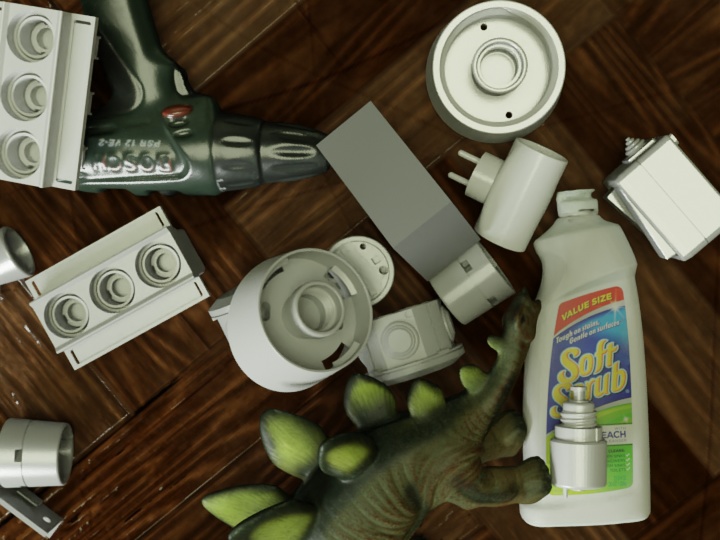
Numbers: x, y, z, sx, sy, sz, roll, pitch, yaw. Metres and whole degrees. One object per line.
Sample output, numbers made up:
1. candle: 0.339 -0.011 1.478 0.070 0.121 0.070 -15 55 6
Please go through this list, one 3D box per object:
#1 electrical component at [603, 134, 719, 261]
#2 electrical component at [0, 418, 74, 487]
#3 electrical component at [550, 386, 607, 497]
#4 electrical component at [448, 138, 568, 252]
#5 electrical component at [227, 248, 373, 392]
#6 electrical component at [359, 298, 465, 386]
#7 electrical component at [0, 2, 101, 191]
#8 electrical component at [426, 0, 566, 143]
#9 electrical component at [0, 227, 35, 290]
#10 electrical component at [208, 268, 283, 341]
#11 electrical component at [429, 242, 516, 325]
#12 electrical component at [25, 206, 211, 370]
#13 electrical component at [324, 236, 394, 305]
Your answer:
1. electrical component: 0.226 -0.057 0.812 0.061 0.061 0.096 -41 91 5
2. electrical component: -0.259 0.147 0.863 0.047 0.055 0.055 2 94 0
3. electrical component: 0.158 0.123 0.775 0.040 0.040 0.078 0 89 4
4. electrical component: 0.107 -0.065 0.825 0.079 0.043 0.077 27 107 11
5. electrical component: -0.042 0.035 0.778 0.099 0.064 0.099 8 74 -27
6. electrical component: 0.036 0.056 0.825 0.080 0.080 0.051 -18 88 5
7. electrical component: -0.228 -0.125 0.771 0.079 0.063 0.121 11 100 8
8. electrical component: 0.104 -0.151 0.814 0.108 0.060 0.108 0 94 3
9. electrical component: -0.296 -0.003 0.859 0.055 0.045 0.045 -27 92 6
10. electrical component: -0.072 0.032 0.830 0.080 0.080 0.051 -25 97 5
11. electrical component: 0.085 0.009 0.831 0.047 0.055 0.055 -37 91 9
12. electrical component: -0.186 0.013 0.844 0.121 0.063 0.078 -29 92 5
13. electrical component: 0.000 0.000 0.838 0.055 0.047 0.055 0 94 4
